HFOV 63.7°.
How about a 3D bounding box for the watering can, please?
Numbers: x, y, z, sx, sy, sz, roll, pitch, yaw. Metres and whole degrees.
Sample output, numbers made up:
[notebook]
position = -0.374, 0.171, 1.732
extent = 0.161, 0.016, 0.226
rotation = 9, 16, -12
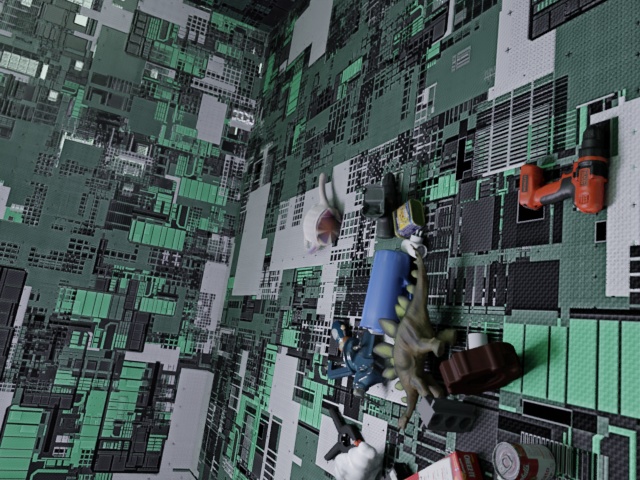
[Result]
[watering can]
position = 0.006, -0.106, 2.101
extent = 0.103, 0.348, 0.225
rotation = 13, 0, -26

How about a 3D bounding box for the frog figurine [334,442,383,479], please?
[frog figurine]
position = 0.109, 0.629, 1.454
extent = 0.137, 0.157, 0.124
rotation = 2, 15, 7
